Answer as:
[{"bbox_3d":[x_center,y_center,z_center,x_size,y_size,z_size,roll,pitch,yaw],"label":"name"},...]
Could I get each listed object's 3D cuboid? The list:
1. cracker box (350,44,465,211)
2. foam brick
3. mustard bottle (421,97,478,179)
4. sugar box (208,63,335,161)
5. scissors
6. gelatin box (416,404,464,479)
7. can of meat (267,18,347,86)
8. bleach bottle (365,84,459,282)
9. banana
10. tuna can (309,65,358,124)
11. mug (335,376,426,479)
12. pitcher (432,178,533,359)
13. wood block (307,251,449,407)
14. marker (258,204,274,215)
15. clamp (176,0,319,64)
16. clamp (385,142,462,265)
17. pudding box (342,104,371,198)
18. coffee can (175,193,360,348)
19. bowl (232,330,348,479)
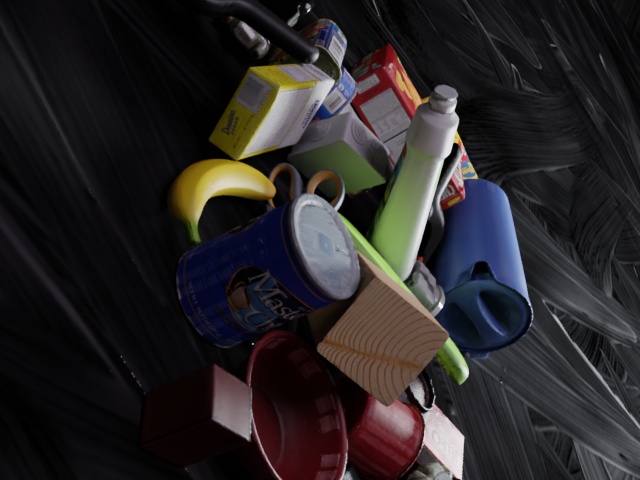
[{"bbox_3d":[0.120,-0.153,1.470,0.213,0.072,0.164,57,16,-14],"label":"cracker box"},{"bbox_3d":[-0.101,0.146,0.878,0.053,0.078,0.051,40,35,-41],"label":"foam brick"},{"bbox_3d":[0.192,-0.123,1.617,0.096,0.058,0.191,-25,90,-63],"label":"mustard bottle"},{"bbox_3d":[-0.050,-0.143,1.160,0.048,0.093,0.176,36,19,8],"label":"sugar box"},{"bbox_3d":[-0.008,0.001,1.153,0.016,0.096,0.202,73,3,-65],"label":"scissors"},{"bbox_3d":[0.136,0.240,1.260,0.089,0.030,0.073,49,32,-27],"label":"gelatin box"},{"bbox_3d":[-0.019,-0.211,1.279,0.057,0.102,0.084,51,29,-24],"label":"can of meat"},{"bbox_3d":[0.112,-0.073,1.258,0.068,0.251,0.102,17,37,1],"label":"bleach bottle"},{"bbox_3d":[-0.104,-0.049,1.073,0.069,0.037,0.197,67,27,-8],"label":"banana"},{"bbox_3d":[0.002,-0.177,1.303,0.033,0.086,0.086,48,32,-26],"label":"tuna can"},{"bbox_3d":[0.044,0.183,1.095,0.081,0.093,0.117,39,19,-32],"label":"mug"},{"bbox_3d":[0.215,0.035,1.475,0.145,0.149,0.242,33,36,-22],"label":"pitcher"},{"bbox_3d":[0.050,0.081,1.064,0.091,0.090,0.206,40,3,-7],"label":"wood block"},{"bbox_3d":[-0.049,0.017,1.132,0.020,0.020,0.121,25,47,-50],"label":"marker"},{"bbox_3d":[-0.097,-0.269,1.180,0.209,0.036,0.164,3,51,-36],"label":"clamp"},{"bbox_3d":[0.135,-0.048,1.389,0.039,0.120,0.171,-127,-154,-63],"label":"clamp"},{"bbox_3d":[0.033,-0.122,1.364,0.113,0.039,0.090,58,26,-18],"label":"pudding box"},{"bbox_3d":[-0.049,0.030,0.991,0.102,0.140,0.103,40,37,-39],"label":"coffee can"},{"bbox_3d":[-0.039,0.167,0.983,0.162,0.055,0.162,38,42,-44],"label":"bowl"}]
